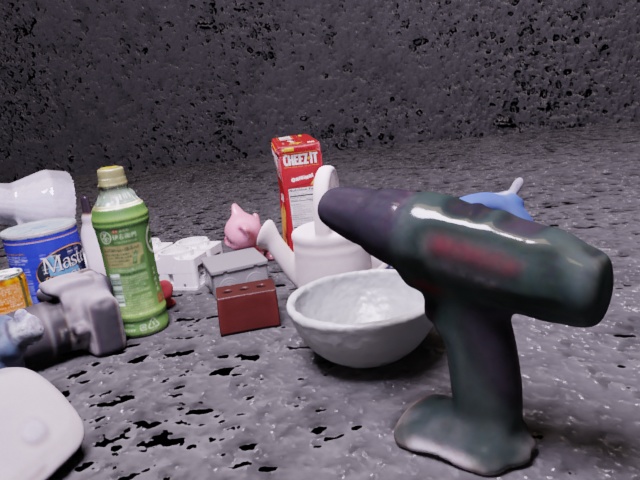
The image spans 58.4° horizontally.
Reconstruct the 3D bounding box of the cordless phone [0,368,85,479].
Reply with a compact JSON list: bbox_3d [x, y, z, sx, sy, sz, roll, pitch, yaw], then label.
[{"bbox_3d":[-0.274,0.120,0.442,0.094,0.185,0.148,-1,16,20],"label":"cordless phone"}]

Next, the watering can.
[{"bbox_3d":[0.006,0.003,0.732,0.173,0.194,0.101,-8,15,-6],"label":"watering can"}]

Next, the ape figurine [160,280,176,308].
[{"bbox_3d":[-0.258,0.060,0.833,0.076,0.092,0.077,-21,20,-41],"label":"ape figurine"}]

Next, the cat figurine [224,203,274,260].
[{"bbox_3d":[-0.122,-0.008,0.977,0.067,0.118,0.128,-3,16,13],"label":"cat figurine"}]

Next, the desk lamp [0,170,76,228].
[{"bbox_3d":[-0.488,0.001,0.918,0.204,0.214,0.117,-20,20,-39],"label":"desk lamp"}]

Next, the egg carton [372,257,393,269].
[{"bbox_3d":[0.095,0.020,0.873,0.107,0.069,0.151,7,20,41],"label":"egg carton"}]

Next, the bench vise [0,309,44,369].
[{"bbox_3d":[-0.398,0.079,0.578,0.208,0.220,0.121,-14,17,-24],"label":"bench vise"}]

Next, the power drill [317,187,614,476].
[{"bbox_3d":[0.099,0.063,0.446,0.228,0.208,0.076,5,19,37],"label":"power drill"}]

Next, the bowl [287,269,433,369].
[{"bbox_3d":[0.050,0.091,0.619,0.167,0.075,0.167,-6,15,2],"label":"bowl"}]

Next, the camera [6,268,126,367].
[{"bbox_3d":[-0.334,0.095,0.721,0.137,0.101,0.142,-18,19,-36],"label":"camera"}]

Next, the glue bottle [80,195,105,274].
[{"bbox_3d":[-0.342,0.016,0.876,0.037,0.173,0.078,-14,17,-26],"label":"glue bottle"}]

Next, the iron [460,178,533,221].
[{"bbox_3d":[0.181,0.009,0.737,0.259,0.141,0.118,-15,17,-27],"label":"iron"}]
